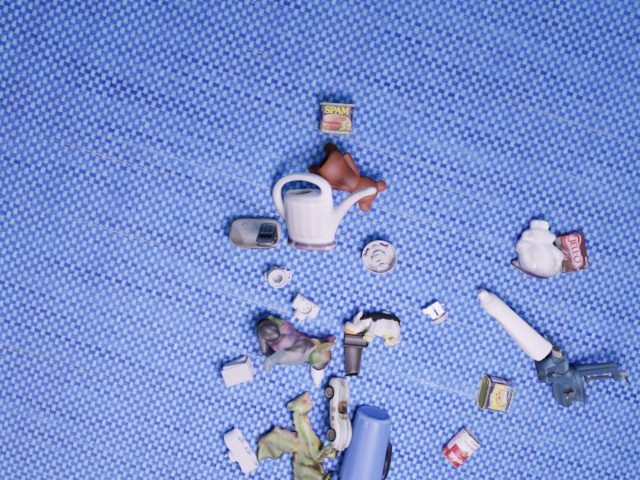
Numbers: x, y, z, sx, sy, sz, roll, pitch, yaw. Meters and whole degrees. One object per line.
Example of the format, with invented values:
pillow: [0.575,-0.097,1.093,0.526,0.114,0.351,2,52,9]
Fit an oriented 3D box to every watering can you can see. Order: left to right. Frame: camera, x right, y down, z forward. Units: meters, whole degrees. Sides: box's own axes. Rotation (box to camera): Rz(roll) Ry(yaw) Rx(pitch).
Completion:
watering can: [0.004,-0.071,1.417,0.349,0.105,0.221,11,115,36]

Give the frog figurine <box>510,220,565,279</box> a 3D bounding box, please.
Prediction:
frog figurine: [0.637,0.026,1.488,0.138,0.124,0.157,20,109,16]

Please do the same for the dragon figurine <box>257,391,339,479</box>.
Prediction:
dragon figurine: [-0.078,0.666,1.564,0.243,0.122,0.409,18,94,15]
